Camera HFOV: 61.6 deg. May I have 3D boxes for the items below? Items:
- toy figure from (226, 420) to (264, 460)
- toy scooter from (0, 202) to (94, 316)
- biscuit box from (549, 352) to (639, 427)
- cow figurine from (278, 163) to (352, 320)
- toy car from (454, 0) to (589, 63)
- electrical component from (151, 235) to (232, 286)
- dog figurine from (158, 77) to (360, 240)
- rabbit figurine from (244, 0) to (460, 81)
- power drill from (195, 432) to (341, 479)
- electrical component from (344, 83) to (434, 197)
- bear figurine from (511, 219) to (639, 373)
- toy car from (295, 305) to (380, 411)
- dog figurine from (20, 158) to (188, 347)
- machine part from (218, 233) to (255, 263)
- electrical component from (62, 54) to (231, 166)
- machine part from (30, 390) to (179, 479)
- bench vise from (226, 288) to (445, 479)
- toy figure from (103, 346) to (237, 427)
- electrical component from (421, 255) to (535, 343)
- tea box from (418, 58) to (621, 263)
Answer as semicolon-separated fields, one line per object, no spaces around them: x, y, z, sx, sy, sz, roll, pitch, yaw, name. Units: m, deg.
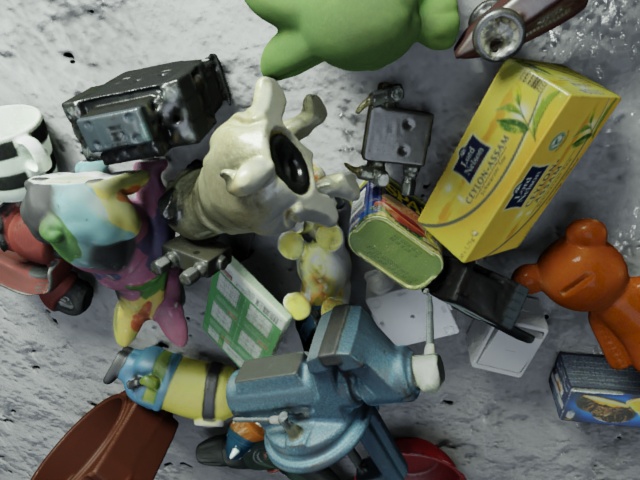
-0.072;0.235;0.725;0.154;0.058;0.064;-40;138;5;toy figure
-0.340;0.011;0.630;0.135;0.075;0.183;17;129;-2;toy scooter
0.389;0.183;0.642;0.203;0.063;0.059;4;125;6;biscuit box
0.001;-0.003;0.570;0.068;0.098;0.167;0;104;15;cow figurine
0.191;-0.200;0.403;0.202;0.089;0.053;-37;108;26;toy car
-0.121;0.015;0.539;0.063;0.094;0.021;17;119;21;electrical component
-0.085;-0.037;0.458;0.191;0.172;0.121;-22;84;25;dog figurine
0.022;-0.178;0.394;0.159;0.170;0.121;-7;121;12;rabbit figurine
-0.046;0.348;0.811;0.232;0.086;0.207;-23;110;18;power drill
0.066;-0.095;0.507;0.078;0.045;0.102;14;107;-2;electrical component
0.305;0.055;0.557;0.196;0.132;0.120;38;121;5;bear figurine
0.035;0.146;0.656;0.103;0.109;0.161;-16;106;-10;toy car
-0.205;0.028;0.564;0.109;0.191;0.219;-4;108;8;dog figurine
-0.087;-0.032;0.586;0.084;0.039;0.138;16;122;-8;machine part
-0.153;-0.117;0.482;0.115;0.134;0.058;-9;119;13;electrical component
-0.309;0.311;0.743;0.201;0.201;0.087;-31;112;25;machine part
0.034;0.175;0.534;0.224;0.129;0.240;-20;117;15;bench vise
-0.191;0.192;0.722;0.180;0.082;0.089;24;125;-5;toy figure
0.171;0.060;0.544;0.119;0.075;0.047;26;86;-12;electrical component
0.172;-0.068;0.480;0.098;0.068;0.169;-13;138;-39;tea box
